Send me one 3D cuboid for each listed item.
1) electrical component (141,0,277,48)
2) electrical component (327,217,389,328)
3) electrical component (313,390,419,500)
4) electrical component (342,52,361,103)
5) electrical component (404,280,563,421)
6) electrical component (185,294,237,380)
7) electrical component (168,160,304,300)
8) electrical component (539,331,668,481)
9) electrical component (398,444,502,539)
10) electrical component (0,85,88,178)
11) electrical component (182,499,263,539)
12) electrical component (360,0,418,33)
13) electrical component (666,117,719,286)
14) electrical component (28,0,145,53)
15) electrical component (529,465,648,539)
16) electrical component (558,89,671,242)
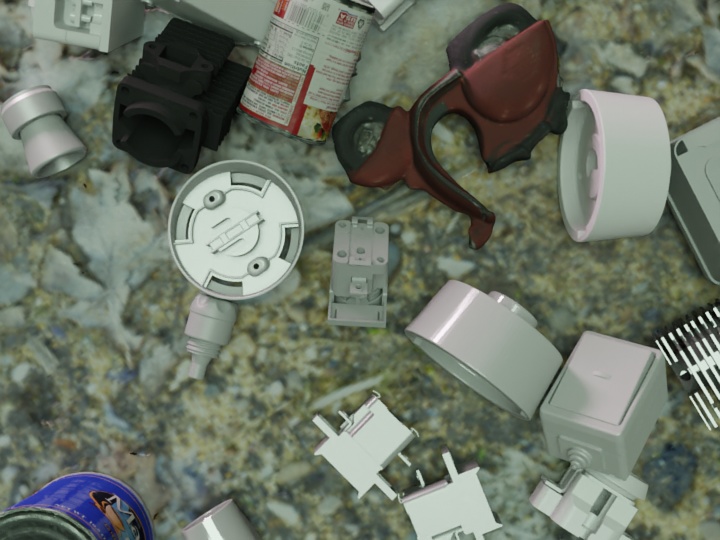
[{"bbox_3d":[-0.097,-0.202,0.776,0.096,0.062,0.061,22,88,-38],"label":"electrical component"},{"bbox_3d":[0.000,0.000,0.774,0.042,0.063,0.081,3,46,-1],"label":"electrical component"},{"bbox_3d":[0.005,0.126,0.788,0.081,0.042,0.064,45,85,1],"label":"electrical component"},{"bbox_3d":[-0.016,-0.156,0.801,0.035,0.035,0.061,-6,91,0],"label":"electrical component"},{"bbox_3d":[0.092,0.050,0.760,0.108,0.108,0.060,36,82,1],"label":"electrical component"},{"bbox_3d":[-0.113,0.050,0.793,0.035,0.035,0.061,16,90,0],"label":"electrical component"},{"bbox_3d":[-0.089,-0.027,0.781,0.099,0.064,0.099,0,88,0],"label":"electrical component"},{"bbox_3d":[0.168,0.096,0.751,0.062,0.061,0.096,15,52,32],"label":"electrical component"},{"bbox_3d":[0.065,0.173,0.787,0.064,0.042,0.081,-22,88,3],"label":"electrical component"},{"bbox_3d":[-0.234,-0.102,0.793,0.045,0.045,0.055,-29,88,-1],"label":"electrical component"},{"bbox_3d":[-0.107,0.220,0.783,0.079,0.044,0.077,-32,89,-1],"label":"electrical component"},{"bbox_3d":[0.007,-0.231,0.795,0.056,0.050,0.089,-43,89,-1],"label":"electrical component"},{"bbox_3d":[0.271,-0.053,0.783,0.078,0.057,0.113,-26,88,-7],"label":"electrical component"},{"bbox_3d":[-0.187,-0.238,0.752,0.062,0.089,0.150,11,110,1],"label":"electrical component"},{"bbox_3d":[0.171,0.165,0.779,0.078,0.058,0.057,32,91,1],"label":"electrical component"},{"bbox_3d":[0.185,-0.073,0.765,0.060,0.108,0.108,0,88,-6],"label":"electrical component"}]
